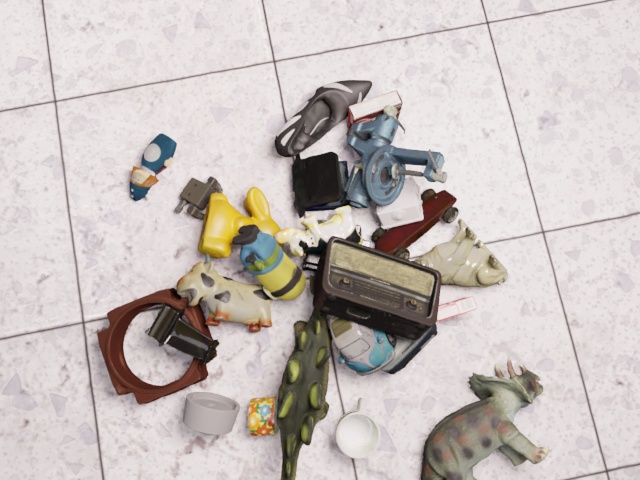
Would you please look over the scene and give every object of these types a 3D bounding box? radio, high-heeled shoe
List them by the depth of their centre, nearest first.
[{"bbox_3d":[0.105,0.091,0.999,0.230,0.073,0.131,18,51,-4],"label":"radio"},{"bbox_3d":[0.012,-0.259,1.125,0.249,0.145,0.086,-32,117,6],"label":"high-heeled shoe"}]

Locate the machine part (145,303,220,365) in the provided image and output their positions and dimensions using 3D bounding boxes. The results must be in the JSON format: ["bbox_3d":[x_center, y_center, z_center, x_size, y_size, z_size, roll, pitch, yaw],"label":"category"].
[{"bbox_3d":[-0.258,0.182,1.025,0.139,0.039,0.084,32,77,6],"label":"machine part"}]

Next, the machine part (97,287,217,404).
[{"bbox_3d":[-0.326,0.211,1.081,0.201,0.087,0.201,-22,80,-3],"label":"machine part"}]

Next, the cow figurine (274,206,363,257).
[{"bbox_3d":[-0.003,-0.003,1.071,0.167,0.068,0.098,-19,91,-1],"label":"cow figurine"}]

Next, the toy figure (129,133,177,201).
[{"bbox_3d":[-0.367,-0.155,1.156,0.064,0.057,0.154,24,81,42],"label":"toy figure"}]

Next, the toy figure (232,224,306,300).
[{"bbox_3d":[-0.097,0.049,1.050,0.082,0.089,0.180,-50,128,-27],"label":"toy figure"}]

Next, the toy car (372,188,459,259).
[{"bbox_3d":[0.202,-0.029,1.131,0.202,0.053,0.089,-39,50,-7],"label":"toy car"}]

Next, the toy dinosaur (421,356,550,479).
[{"bbox_3d":[0.287,0.394,1.045,0.405,0.131,0.192,-37,71,-1],"label":"toy dinosaur"}]

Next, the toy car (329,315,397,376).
[{"bbox_3d":[0.069,0.173,1.032,0.109,0.103,0.162,-32,63,20],"label":"toy car"}]

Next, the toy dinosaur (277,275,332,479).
[{"bbox_3d":[-0.035,0.298,1.013,0.105,0.198,0.471,4,79,3],"label":"toy dinosaur"}]

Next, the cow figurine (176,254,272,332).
[{"bbox_3d":[-0.189,0.107,1.072,0.195,0.085,0.127,16,58,-27],"label":"cow figurine"}]

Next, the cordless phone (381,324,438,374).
[{"bbox_3d":[0.134,0.163,1.093,0.146,0.088,0.184,-48,67,9],"label":"cordless phone"}]

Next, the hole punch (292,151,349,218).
[{"bbox_3d":[0.006,-0.119,1.145,0.116,0.092,0.142,-8,83,25],"label":"hole punch"}]

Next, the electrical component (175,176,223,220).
[{"bbox_3d":[-0.255,-0.090,1.153,0.078,0.045,0.102,20,77,32],"label":"electrical component"}]

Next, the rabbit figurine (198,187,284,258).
[{"bbox_3d":[-0.156,-0.024,1.121,0.173,0.122,0.162,16,72,-12],"label":"rabbit figurine"}]

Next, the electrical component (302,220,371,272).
[{"bbox_3d":[0.036,0.019,1.128,0.134,0.058,0.115,9,83,2],"label":"electrical component"}]

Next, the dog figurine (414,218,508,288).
[{"bbox_3d":[0.271,0.075,1.112,0.190,0.121,0.172,-43,89,13],"label":"dog figurine"}]

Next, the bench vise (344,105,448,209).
[{"bbox_3d":[0.151,-0.158,1.054,0.241,0.128,0.223,15,71,44],"label":"bench vise"}]
